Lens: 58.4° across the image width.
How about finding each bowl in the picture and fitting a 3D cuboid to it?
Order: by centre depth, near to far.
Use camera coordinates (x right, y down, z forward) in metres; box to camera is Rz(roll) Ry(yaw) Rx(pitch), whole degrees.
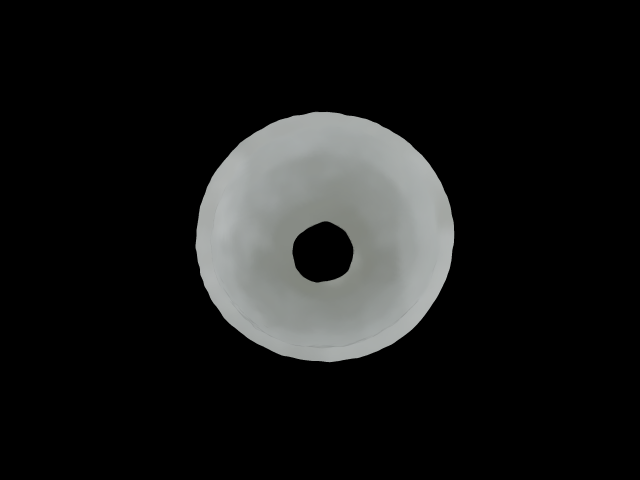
[{"bbox_3d":[0.004,0.001,0.400,0.167,0.075,0.167,0,77,0],"label":"bowl"}]
